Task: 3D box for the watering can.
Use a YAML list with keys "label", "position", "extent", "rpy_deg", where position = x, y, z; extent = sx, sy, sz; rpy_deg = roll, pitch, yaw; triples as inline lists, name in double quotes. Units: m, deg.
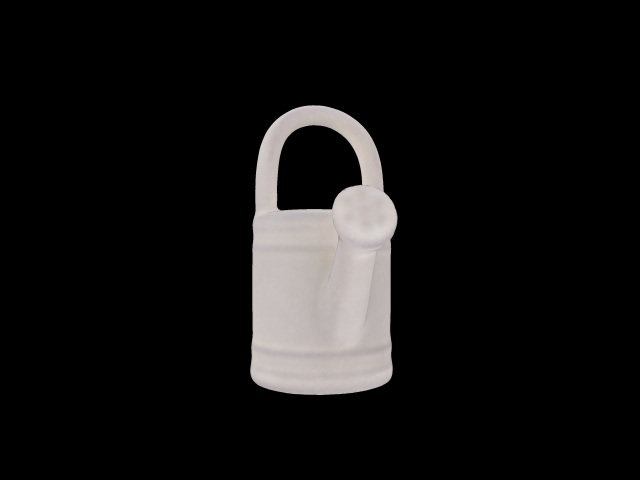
- label: "watering can"
  position: [0.006, 0.001, 0.401]
  extent: [0.101, 0.194, 0.172]
  rpy_deg: [0, 0, -38]
